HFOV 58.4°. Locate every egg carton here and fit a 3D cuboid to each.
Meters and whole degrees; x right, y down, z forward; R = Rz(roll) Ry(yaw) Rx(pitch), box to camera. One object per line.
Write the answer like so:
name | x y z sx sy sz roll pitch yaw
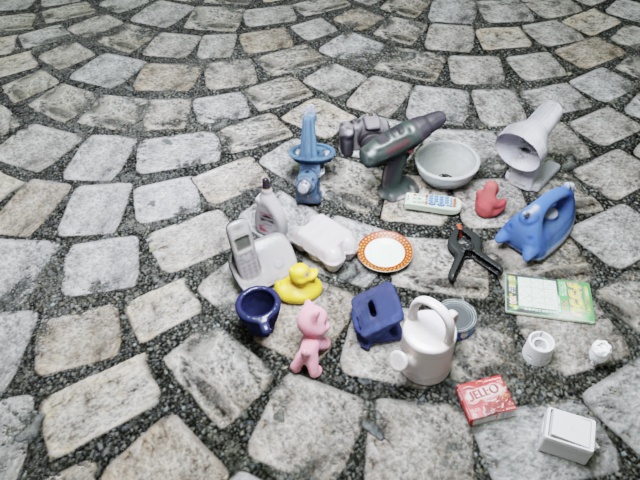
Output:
egg carton | 0.012 0.005 1.325 0.150 0.069 0.107 32 55 29

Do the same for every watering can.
watering can | 0.198 0.183 1.056 0.100 0.194 0.173 16 49 18

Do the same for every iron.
iron | 0.523 -0.065 1.315 0.259 0.141 0.118 -33 53 -26

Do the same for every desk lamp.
desk lamp | 0.525 -0.228 1.422 0.117 0.214 0.204 32 56 30

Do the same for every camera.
camera | 0.127 -0.275 1.567 0.143 0.101 0.136 -6 46 -2

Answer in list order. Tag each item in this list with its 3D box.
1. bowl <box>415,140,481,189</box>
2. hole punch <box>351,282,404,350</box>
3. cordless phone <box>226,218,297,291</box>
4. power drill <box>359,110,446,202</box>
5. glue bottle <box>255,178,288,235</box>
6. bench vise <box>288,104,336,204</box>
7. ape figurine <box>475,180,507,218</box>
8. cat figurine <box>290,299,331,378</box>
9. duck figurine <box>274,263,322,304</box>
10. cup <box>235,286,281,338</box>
bowl | 0.327 -0.184 1.486 0.167 0.075 0.167 -1 46 2
hole punch | 0.114 0.151 1.163 0.101 0.091 0.108 -10 46 -6
cordless phone | -0.130 0.017 1.240 0.148 0.185 0.094 -28 51 -22
power drill | 0.204 -0.203 1.419 0.230 0.209 0.075 -22 49 -17
glue bottle | -0.120 -0.078 1.340 0.078 0.173 0.037 13 48 16
bench vise | -0.015 -0.211 1.430 0.121 0.220 0.207 -9 46 -5
ape figurine | 0.413 -0.105 1.394 0.076 0.092 0.077 -30 51 -23
cat figurine | -0.018 0.185 1.119 0.067 0.118 0.128 8 47 11
duck figurine | -0.049 0.086 1.238 0.104 0.086 0.077 -8 46 -4
cup | -0.117 0.164 1.160 0.092 0.095 0.117 -15 47 -11
